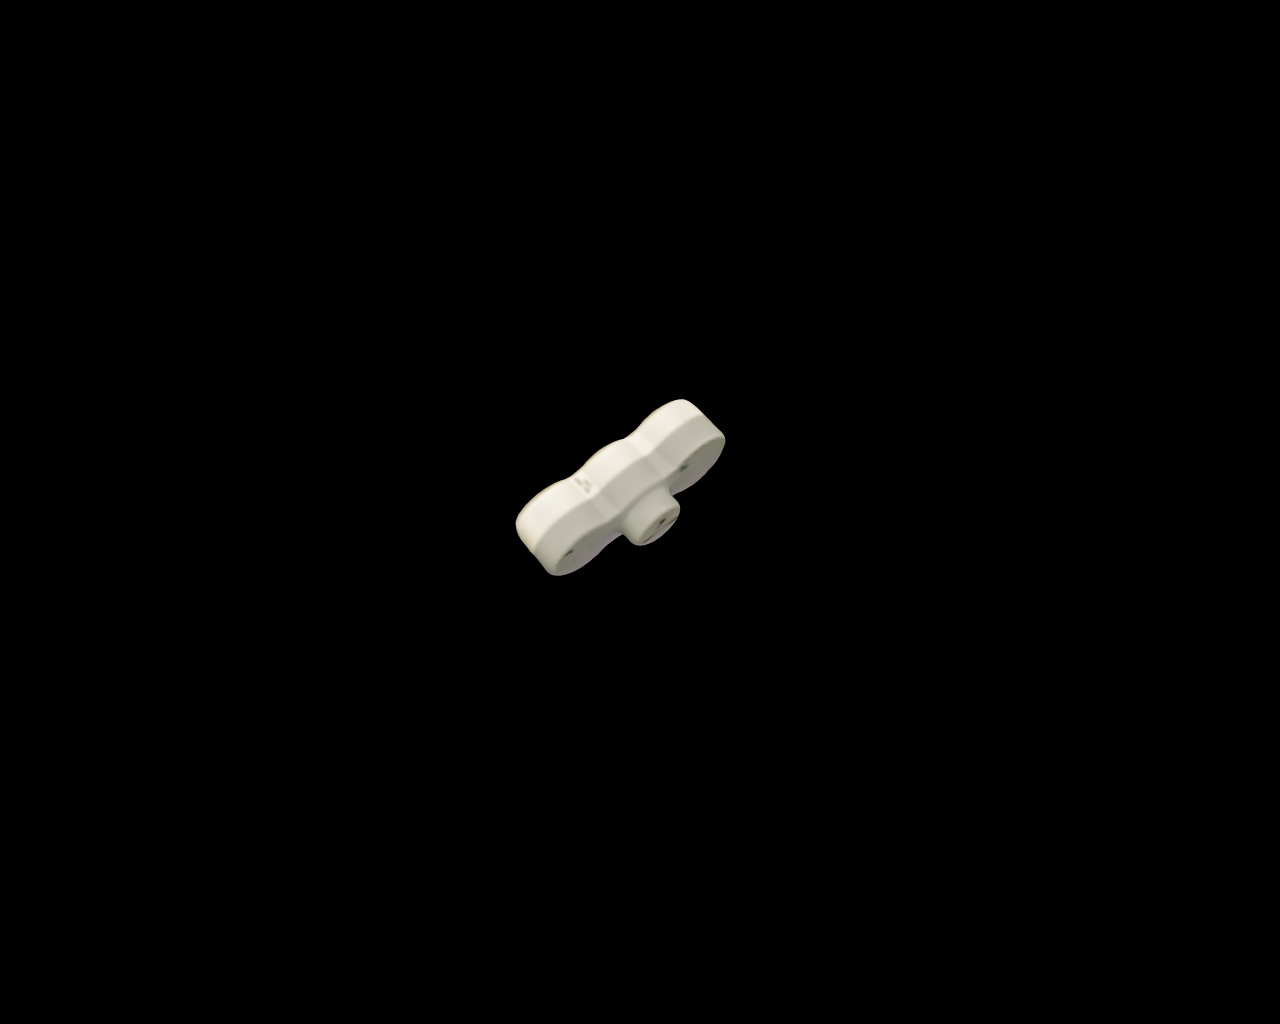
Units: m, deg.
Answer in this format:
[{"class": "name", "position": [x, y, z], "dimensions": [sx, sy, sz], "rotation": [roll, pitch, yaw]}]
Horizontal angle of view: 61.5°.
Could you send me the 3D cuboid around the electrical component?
[{"class": "electrical component", "position": [0.001, -0.003, 0.650], "dimensions": [0.138, 0.074, 0.052], "rotation": [-37, -19, -15]}]
